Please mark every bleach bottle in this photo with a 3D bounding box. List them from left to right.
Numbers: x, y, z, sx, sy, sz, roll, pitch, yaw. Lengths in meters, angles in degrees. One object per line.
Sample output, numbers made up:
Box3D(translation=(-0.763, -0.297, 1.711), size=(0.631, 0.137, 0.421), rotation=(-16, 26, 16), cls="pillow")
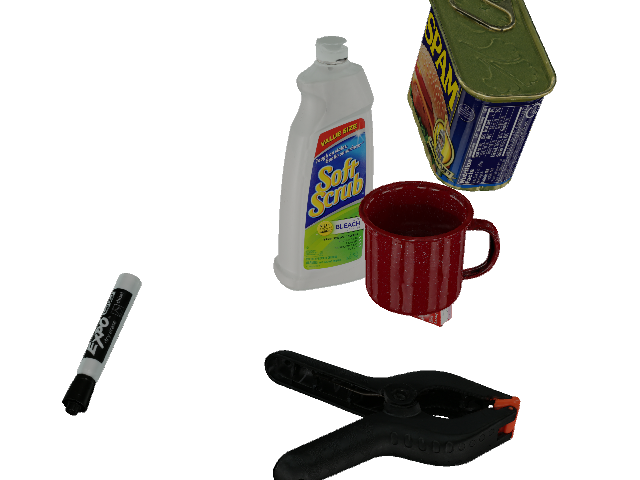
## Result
Box3D(translation=(0.003, -0.077, 1.067), size=(0.102, 0.251, 0.068), rotation=(-9, 28, -18), cls="bleach bottle")

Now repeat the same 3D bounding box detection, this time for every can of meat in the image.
Box3D(translation=(0.091, -0.092, 0.636), size=(0.057, 0.102, 0.084), rotation=(-4, -37, -12), cls="can of meat")

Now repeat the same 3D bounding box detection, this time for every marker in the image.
Box3D(translation=(-0.163, 0.077, 0.798), size=(0.020, 0.121, 0.020), rotation=(11, -37, 9), cls="marker")

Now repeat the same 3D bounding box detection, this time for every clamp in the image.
Box3D(translation=(0.044, 0.119, 0.685), size=(0.171, 0.039, 0.120), rotation=(4, 37, 2), cls="clamp")

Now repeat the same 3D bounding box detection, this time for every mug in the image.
Box3D(translation=(0.090, 0.008, 0.885), size=(0.117, 0.081, 0.093), rotation=(-2, 33, -1), cls="mug")

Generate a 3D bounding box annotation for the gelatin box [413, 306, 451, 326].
Box3D(translation=(0.130, 0.058, 1.366), size=(0.073, 0.089, 0.030), rotation=(18, 34, 36), cls="gelatin box")
